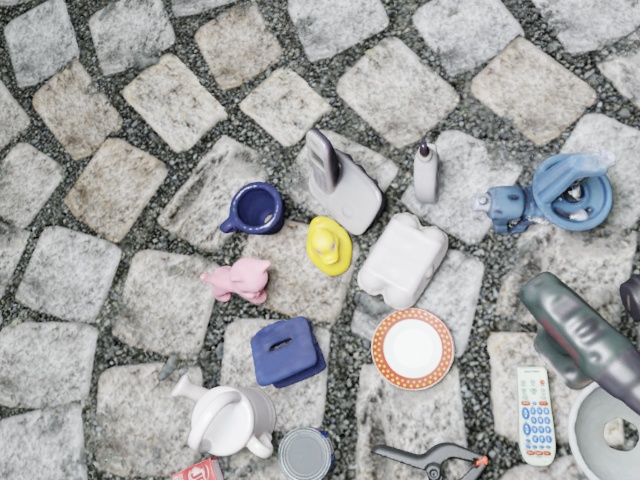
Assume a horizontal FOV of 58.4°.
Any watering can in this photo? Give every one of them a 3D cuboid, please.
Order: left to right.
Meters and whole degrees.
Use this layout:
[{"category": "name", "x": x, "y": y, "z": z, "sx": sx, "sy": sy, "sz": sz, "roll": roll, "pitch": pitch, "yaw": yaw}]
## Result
[{"category": "watering can", "x": -0.148, "y": 0.269, "z": 0.863, "sx": 0.172, "sy": 0.194, "sz": 0.101, "roll": 10, "pitch": 77, "yaw": 16}]

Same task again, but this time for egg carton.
[{"category": "egg carton", "x": 0.135, "y": 0.034, "z": 0.929, "sx": 0.107, "sy": 0.069, "sz": 0.150, "roll": 29, "pitch": 83, "yaw": 18}]

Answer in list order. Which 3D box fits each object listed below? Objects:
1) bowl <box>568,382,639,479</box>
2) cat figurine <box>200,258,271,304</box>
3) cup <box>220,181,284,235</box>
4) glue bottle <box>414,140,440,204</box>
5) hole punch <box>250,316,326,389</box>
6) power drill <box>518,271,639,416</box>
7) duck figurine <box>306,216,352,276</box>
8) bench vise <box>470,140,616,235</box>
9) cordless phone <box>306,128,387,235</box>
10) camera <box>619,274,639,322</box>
[{"category": "bowl", "x": 0.426, "y": 0.271, "z": 0.795, "sx": 0.167, "sy": 0.075, "sz": 0.167, "roll": -3, "pitch": 74, "yaw": 12}, {"category": "cat figurine", "x": -0.136, "y": 0.065, "z": 0.957, "sx": 0.127, "sy": 0.118, "sz": 0.067, "roll": -1, "pitch": 75, "yaw": 13}, {"category": "cup", "x": -0.109, "y": -0.036, "z": 0.991, "sx": 0.117, "sy": 0.095, "sz": 0.091, "roll": -32, "pitch": 70, "yaw": 3}, {"category": "glue bottle", "x": 0.169, "y": -0.118, "z": 0.908, "sx": 0.037, "sy": 0.173, "sz": 0.078, "roll": 7, "pitch": 76, "yaw": 15}, {"category": "hole punch", "x": -0.058, "y": 0.179, "z": 0.922, "sx": 0.108, "sy": 0.091, "sz": 0.101, "roll": -25, "pitch": 71, "yaw": 5}, {"category": "power drill", "x": 0.360, "y": 0.149, "z": 0.773, "sx": 0.075, "sy": 0.209, "sz": 0.229, "roll": -39, "pitch": 70, "yaw": 0}, {"category": "duck figurine", "x": 0.009, "y": 0.003, "z": 0.958, "sx": 0.077, "sy": 0.086, "sz": 0.104, "roll": -21, "pitch": 71, "yaw": 7}, {"category": "bench vise", "x": 0.334, "y": -0.062, "z": 0.830, "sx": 0.207, "sy": 0.220, "sz": 0.121, "roll": -23, "pitch": 71, "yaw": 6}, {"category": "cordless phone", "x": 0.034, "y": -0.097, "z": 0.927, "sx": 0.147, "sy": 0.185, "sz": 0.094, "roll": 43, "pitch": 88, "yaw": 20}, {"category": "camera", "x": 0.507, "y": 0.052, "z": 0.823, "sx": 0.136, "sy": 0.101, "sz": 0.143, "roll": -19, "pitch": 72, "yaw": 7}]
